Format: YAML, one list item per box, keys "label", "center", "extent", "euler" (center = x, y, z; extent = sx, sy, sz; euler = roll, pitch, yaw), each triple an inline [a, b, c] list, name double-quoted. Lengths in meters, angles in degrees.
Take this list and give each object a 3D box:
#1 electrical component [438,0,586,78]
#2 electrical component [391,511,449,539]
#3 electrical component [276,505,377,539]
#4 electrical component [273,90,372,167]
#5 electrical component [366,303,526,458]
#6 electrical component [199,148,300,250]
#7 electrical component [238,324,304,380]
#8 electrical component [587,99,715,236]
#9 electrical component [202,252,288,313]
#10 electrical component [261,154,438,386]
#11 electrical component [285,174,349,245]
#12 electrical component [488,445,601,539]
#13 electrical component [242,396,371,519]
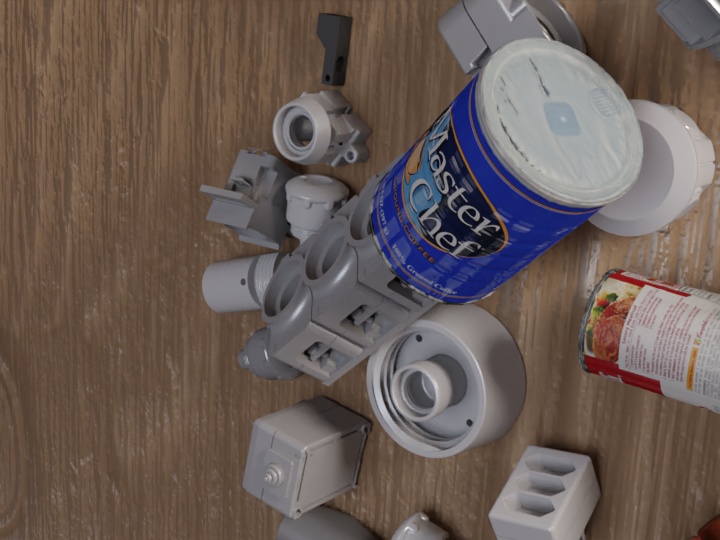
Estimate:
- label: "electrical component"
  center: [0.102, -0.139, 0.680]
  extent: [0.059, 0.054, 0.095]
  euler: [-37, 77, 36]
- label: "electrical component"
  center: [0.054, 0.212, 0.792]
  extent: [0.062, 0.048, 0.048]
  euler: [29, 115, 21]
- label: "electrical component"
  center: [-0.027, 0.236, 0.856]
  extent: [0.077, 0.044, 0.079]
  euler: [23, 112, 32]
- label: "electrical component"
  center: [-0.031, -0.102, 0.786]
  extent: [0.066, 0.055, 0.048]
  euler: [52, 124, 17]
- label: "electrical component"
  center: [0.054, 0.079, 0.755]
  extent: [0.108, 0.060, 0.108]
  euler: [8, 104, 36]
- label: "electrical component"
  center: [-0.078, -0.055, 0.820]
  extent: [0.042, 0.081, 0.063]
  euler: [13, 78, 33]
- label: "electrical component"
  center: [-0.072, 0.067, 0.859]
  extent: [0.062, 0.048, 0.048]
  euler: [-17, 88, 45]
- label: "electrical component"
  center: [0.169, -0.062, 0.647]
  extent: [0.080, 0.051, 0.080]
  euler: [8, 103, 36]
- label: "electrical component"
  center: [-0.081, 0.010, 0.853]
  extent: [0.081, 0.043, 0.043]
  euler: [-7, 95, 37]
- label: "electrical component"
  center: [0.000, 0.000, 0.752]
  extent: [0.150, 0.062, 0.089]
  euler: [-40, 33, 35]
- label: "electrical component"
  center: [-0.035, -0.038, 0.809]
  extent: [0.048, 0.048, 0.062]
  euler: [23, 118, 31]
- label: "electrical component"
  center: [0.129, 0.169, 0.719]
  extent: [0.047, 0.065, 0.076]
  euler: [5, 131, 36]
- label: "electrical component"
  center: [-0.048, 0.141, 0.820]
  extent: [0.061, 0.096, 0.061]
  euler: [24, 112, 32]
